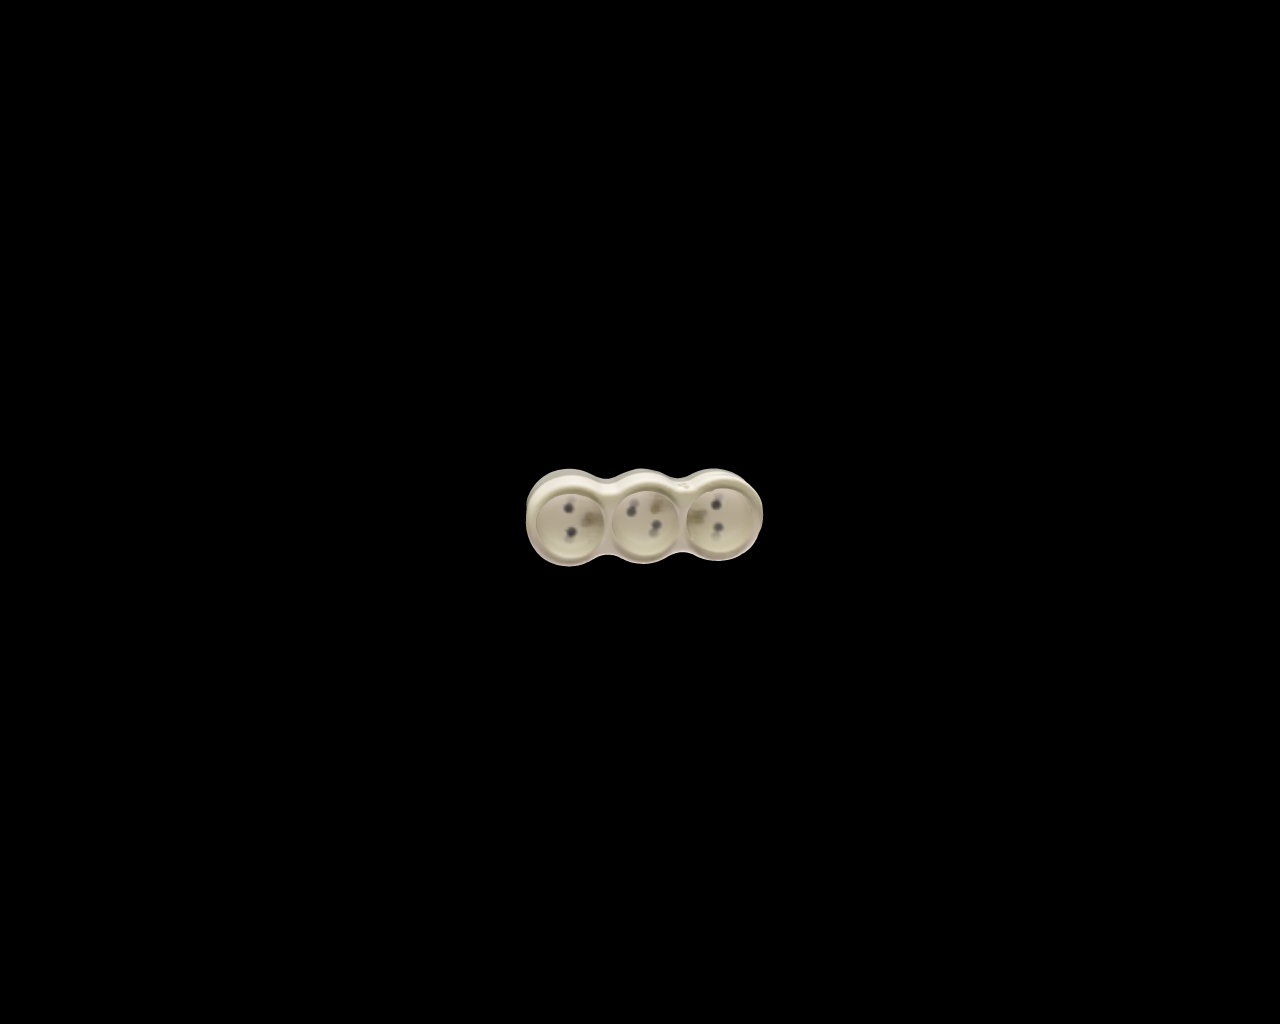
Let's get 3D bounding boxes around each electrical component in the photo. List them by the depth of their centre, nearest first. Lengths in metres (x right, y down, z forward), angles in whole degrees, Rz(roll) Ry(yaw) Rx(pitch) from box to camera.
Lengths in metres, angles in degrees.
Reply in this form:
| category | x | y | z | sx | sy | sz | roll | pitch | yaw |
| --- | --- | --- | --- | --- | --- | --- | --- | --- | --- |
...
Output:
| category | x | y | z | sx | sy | sz | roll | pitch | yaw |
| --- | --- | --- | --- | --- | --- | --- | --- | --- | --- |
| electrical component | 0.001 | -0.003 | 0.650 | 0.138 | 0.052 | 0.074 | -1 | 16 | -5 |
